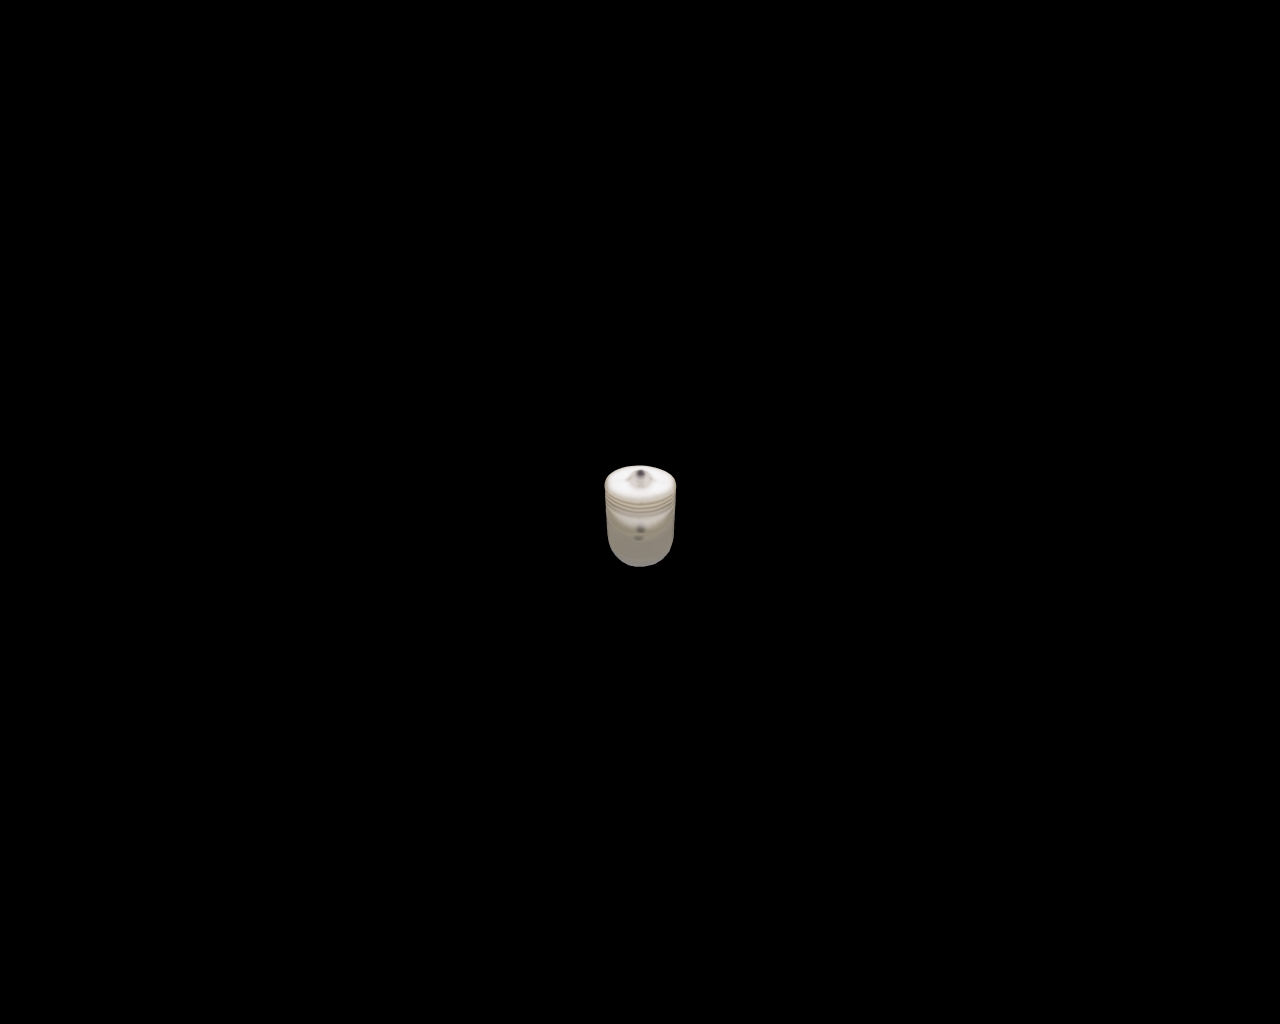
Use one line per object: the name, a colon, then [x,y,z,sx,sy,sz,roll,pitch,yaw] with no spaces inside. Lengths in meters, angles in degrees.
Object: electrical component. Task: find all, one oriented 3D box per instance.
electrical component: [0.001,-0.003,0.650,0.043,0.043,0.080,0,-32,0]
